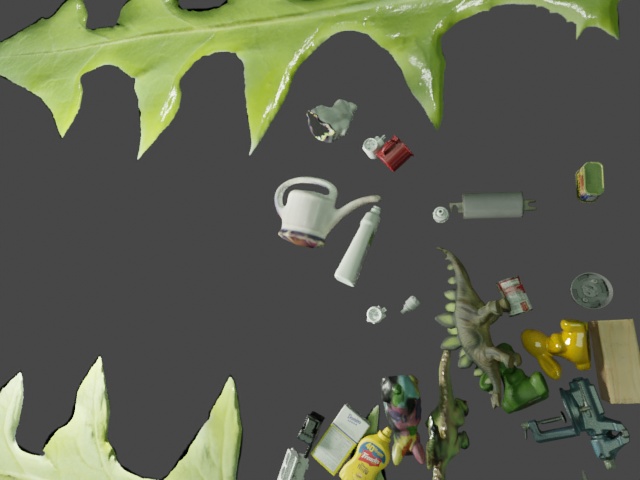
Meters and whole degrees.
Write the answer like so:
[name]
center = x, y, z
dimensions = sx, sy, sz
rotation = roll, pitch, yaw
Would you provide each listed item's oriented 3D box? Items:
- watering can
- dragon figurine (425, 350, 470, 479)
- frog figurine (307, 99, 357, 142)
[watering can]
center = 0.005, -0.081, 1.619
dimensions = 0.348, 0.103, 0.226
rotation = 13, 83, 21
[dragon figurine]
center = 0.323, 0.493, 1.355
dimensions = 0.122, 0.241, 0.414
rotation = -4, 80, 18
[frog figurine]
center = 0.043, -0.401, 1.700
dimensions = 0.138, 0.119, 0.162
rotation = 31, 52, 25
